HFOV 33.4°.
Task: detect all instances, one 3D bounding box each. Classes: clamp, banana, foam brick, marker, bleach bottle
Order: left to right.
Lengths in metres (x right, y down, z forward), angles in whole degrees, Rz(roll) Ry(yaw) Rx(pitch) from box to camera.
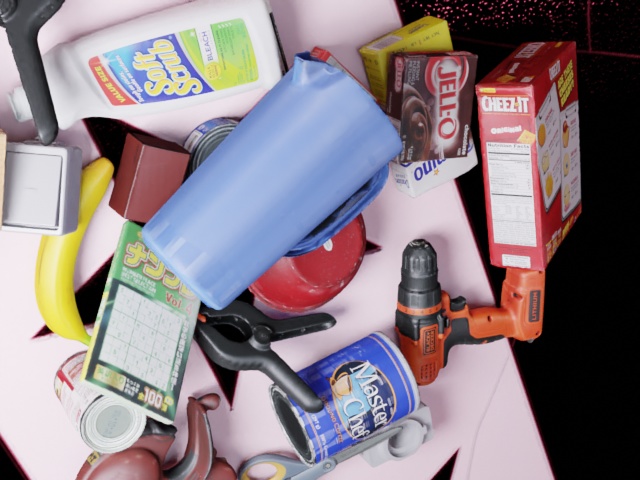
[{"bbox_3d":[-0.266,-0.189,0.913,0.164,0.036,0.210,25,79,-2],"label":"clamp"},{"bbox_3d":[-0.243,0.015,1.040,0.069,0.037,0.198,-6,112,-40],"label":"banana"},{"bbox_3d":[-0.165,-0.156,1.002,0.250,0.068,0.102,-21,119,-17],"label":"bleach bottle"},{"bbox_3d":[-0.166,-0.058,1.041,0.051,0.053,0.078,11,103,-31],"label":"foam brick"},{"bbox_3d":[-0.061,0.118,1.133,0.171,0.120,0.039,11,139,-16],"label":"clamp"},{"bbox_3d":[-0.051,-0.206,1.060,0.020,0.020,0.121,-23,110,-19],"label":"marker"}]

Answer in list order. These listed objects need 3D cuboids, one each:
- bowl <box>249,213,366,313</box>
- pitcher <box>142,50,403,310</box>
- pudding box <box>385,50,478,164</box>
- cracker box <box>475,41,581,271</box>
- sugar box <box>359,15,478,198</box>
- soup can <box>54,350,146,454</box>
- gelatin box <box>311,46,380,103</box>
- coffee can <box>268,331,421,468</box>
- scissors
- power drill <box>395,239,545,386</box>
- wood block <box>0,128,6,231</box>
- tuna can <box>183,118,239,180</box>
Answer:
[{"bbox_3d":[-0.007,0.001,1.128,0.161,0.055,0.162,-4,98,-31],"label":"bowl"},{"bbox_3d":[-0.043,-0.046,1.015,0.243,0.145,0.149,-45,91,-5],"label":"pitcher"},{"bbox_3d":[0.114,-0.140,1.113,0.089,0.039,0.113,-7,114,-26],"label":"pudding box"},{"bbox_3d":[0.235,-0.096,1.189,0.164,0.072,0.214,-43,130,-52],"label":"cracker box"},{"bbox_3d":[0.110,-0.143,1.161,0.093,0.048,0.176,-28,118,-17],"label":"sugar box"},{"bbox_3d":[-0.220,0.160,1.064,0.068,0.102,0.068,-10,112,-25],"label":"soup can"},{"bbox_3d":[0.008,-0.146,1.116,0.089,0.030,0.073,39,86,-32],"label":"gelatin box"},{"bbox_3d":[0.027,0.178,1.201,0.140,0.103,0.103,-25,118,-18],"label":"coffee can"},{"bbox_3d":[-0.009,0.251,1.230,0.202,0.016,0.096,-40,114,9],"label":"scissors"},{"bbox_3d":[0.176,0.071,1.270,0.187,0.057,0.184,-12,117,-21],"label":"power drill"},{"bbox_3d":[-0.381,-0.059,0.905,0.205,0.090,0.091,-1,107,-28],"label":"wood block"},{"bbox_3d":[-0.098,-0.080,1.081,0.086,0.034,0.086,-10,112,-25],"label":"tuna can"}]
